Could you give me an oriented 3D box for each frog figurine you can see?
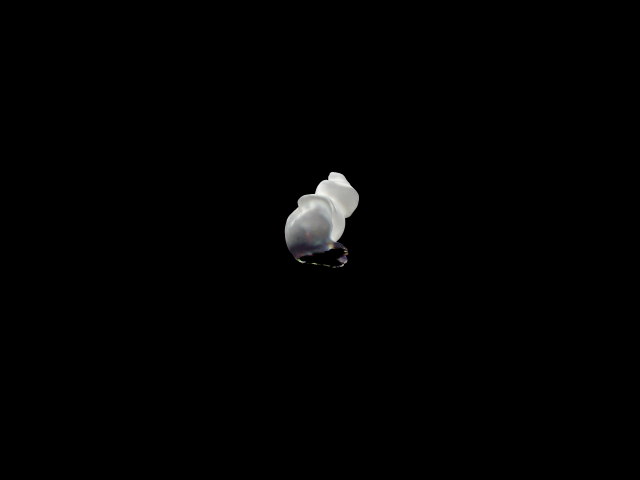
[{"bbox_3d":[0.003,-0.043,0.850,0.122,0.162,0.135,-7,-22,19],"label":"frog figurine"}]
